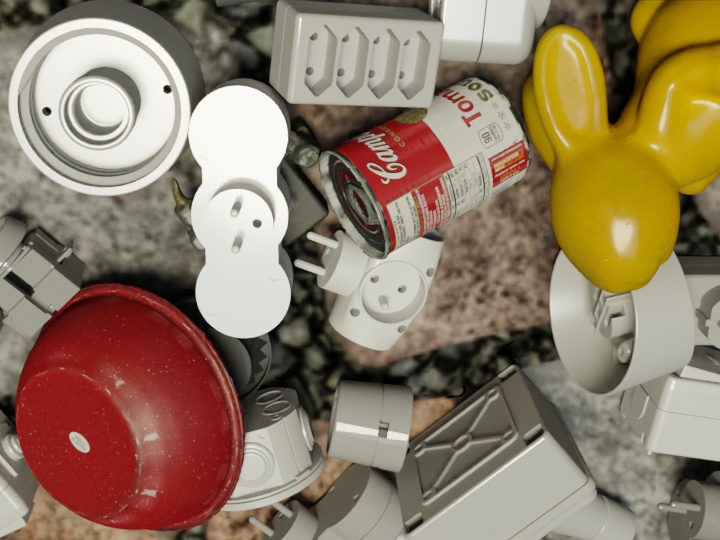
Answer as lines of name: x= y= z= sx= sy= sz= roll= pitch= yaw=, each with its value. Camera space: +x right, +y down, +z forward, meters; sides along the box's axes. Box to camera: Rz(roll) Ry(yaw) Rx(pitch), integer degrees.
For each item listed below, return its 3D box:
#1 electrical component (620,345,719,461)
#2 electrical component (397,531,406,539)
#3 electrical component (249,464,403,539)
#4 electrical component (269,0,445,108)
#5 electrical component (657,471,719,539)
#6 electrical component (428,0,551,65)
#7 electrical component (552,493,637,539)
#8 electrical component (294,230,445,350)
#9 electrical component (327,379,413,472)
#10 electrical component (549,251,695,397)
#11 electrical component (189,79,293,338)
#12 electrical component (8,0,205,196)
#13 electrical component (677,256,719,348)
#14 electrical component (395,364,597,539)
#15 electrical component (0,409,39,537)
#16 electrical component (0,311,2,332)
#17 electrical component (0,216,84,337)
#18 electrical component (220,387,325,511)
electrical component: x=0.228 y=0.084 z=0.694 sx=0.096 sy=0.061 sz=0.061 roll=9 pitch=109 yaw=-7
electrical component: x=0.047 y=0.186 z=0.729 sx=0.065 sy=0.044 sz=0.044 roll=23 pitch=106 yaw=-7
electrical component: x=-0.039 y=0.178 z=0.713 sx=0.074 sy=0.052 sz=0.138 roll=40 pitch=102 yaw=-16
electrical component: x=-0.009 y=-0.123 z=0.593 sx=0.083 sy=0.075 sz=0.047 roll=-2 pitch=115 yaw=-22
electrical component: x=0.229 y=0.155 z=0.688 sx=0.074 sy=0.138 sz=0.052 roll=10 pitch=72 yaw=-8
electrical component: x=0.072 y=-0.165 z=0.597 sx=0.059 sy=0.053 sz=0.095 roll=2 pitch=110 yaw=-5
electrical component: x=0.154 y=0.167 z=0.730 sx=0.065 sy=0.044 sz=0.044 roll=29 pitch=105 yaw=-18
electrical component: x=0.000 y=0.000 z=0.653 sx=0.079 sy=0.044 sz=0.077 roll=20 pitch=107 yaw=-18
electrical component: x=0.006 y=0.098 z=0.687 sx=0.047 sy=0.055 sz=0.055 roll=10 pitch=109 yaw=-4
electrical component: x=0.157 y=0.023 z=0.650 sx=0.064 sy=0.099 sz=0.099 roll=-13 pitch=110 yaw=-6
electrical component: x=-0.064 y=-0.029 z=0.575 sx=0.052 sy=0.073 sz=0.138 roll=0 pitch=106 yaw=-1
electrical component: x=-0.143 y=-0.093 z=0.602 sx=0.108 sy=0.060 sz=0.108 roll=-1 pitch=110 yaw=-4
electrical component: x=0.225 y=0.026 z=0.665 sx=0.066 sy=0.076 sz=0.047 roll=0 pitch=110 yaw=-4
electrical component: x=0.080 y=0.127 z=0.674 sx=0.109 sy=0.108 sz=0.056 roll=-38 pitch=105 yaw=9
electrical component: x=-0.243 y=0.137 z=0.677 sx=0.096 sy=0.061 sz=0.061 roll=-32 pitch=109 yaw=7
electrical component: x=-0.242 y=0.038 z=0.645 sx=0.045 sy=0.055 sz=0.045 roll=-1 pitch=110 yaw=-4
electrical component: x=-0.202 y=0.001 z=0.641 sx=0.066 sy=0.048 sz=0.055 roll=-42 pitch=115 yaw=10
electrical component: x=-0.066 y=0.112 z=0.673 sx=0.080 sy=0.080 sz=0.051 roll=-15 pitch=105 yaw=1
